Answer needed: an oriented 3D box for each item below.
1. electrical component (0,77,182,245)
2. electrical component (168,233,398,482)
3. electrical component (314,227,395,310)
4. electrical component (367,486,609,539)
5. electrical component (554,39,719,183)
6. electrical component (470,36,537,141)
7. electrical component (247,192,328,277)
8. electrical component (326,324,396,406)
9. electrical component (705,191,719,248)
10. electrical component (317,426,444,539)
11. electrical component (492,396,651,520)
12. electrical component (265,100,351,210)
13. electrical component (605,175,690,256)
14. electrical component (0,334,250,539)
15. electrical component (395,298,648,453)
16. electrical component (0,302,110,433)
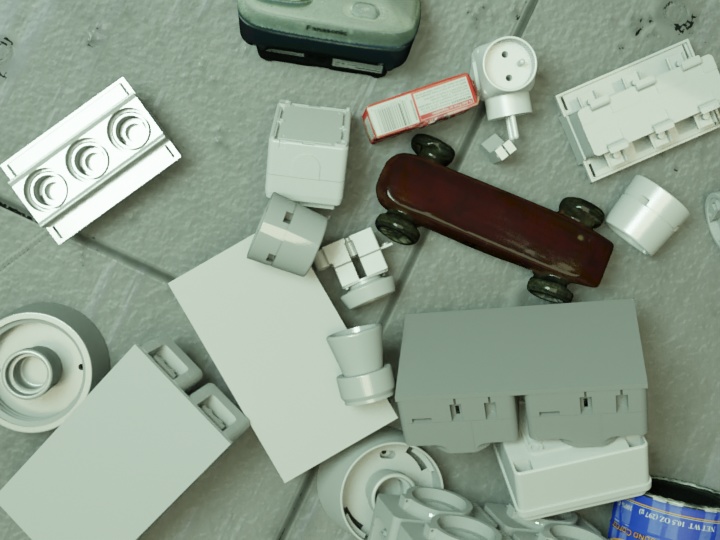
[{"bbox_3d":[-0.217,-0.088,0.879,0.121,0.063,0.078,-36,93,0],"label":"electrical component"},{"bbox_3d":[-0.062,0.064,0.891,0.105,0.060,0.186,-30,93,0],"label":"electrical component"},{"bbox_3d":[0.000,0.000,0.898,0.066,0.048,0.055,-23,85,-1],"label":"electrical component"},{"bbox_3d":[0.110,0.224,0.851,0.186,0.105,0.060,9,99,-19],"label":"electrical component"},{"bbox_3d":[0.235,-0.133,0.890,0.121,0.063,0.078,-23,92,-1],"label":"electrical component"},{"bbox_3d":[0.119,-0.145,0.879,0.043,0.077,0.079,-11,93,-1],"label":"electrical component"},{"bbox_3d":[-0.055,-0.026,0.829,0.047,0.055,0.055,22,92,-8],"label":"electrical component"},{"bbox_3d":[0.001,0.074,0.839,0.045,0.045,0.055,-14,93,-1],"label":"electrical component"},{"bbox_3d":[0.325,-0.045,0.902,0.047,0.055,0.055,-18,93,-5],"label":"electrical component"},{"bbox_3d":[0.019,0.184,0.909,0.099,0.064,0.099,-1,94,-15],"label":"electrical component"},{"bbox_3d":[0.166,0.138,0.873,0.109,0.108,0.056,-12,123,-1],"label":"electrical component"},{"bbox_3d":[-0.041,-0.095,0.876,0.062,0.096,0.061,6,120,-2],"label":"electrical component"},{"bbox_3d":[0.239,-0.044,0.899,0.055,0.055,0.047,38,94,-3],"label":"electrical component"},{"bbox_3d":[-0.189,0.153,0.867,0.105,0.060,0.186,46,106,4],"label":"electrical component"},{"bbox_3d":[0.128,0.084,0.855,0.186,0.105,0.060,-4,124,11],"label":"electrical component"},{"bbox_3d":[-0.266,0.082,0.885,0.108,0.060,0.108,0,92,-2],"label":"electrical component"}]
